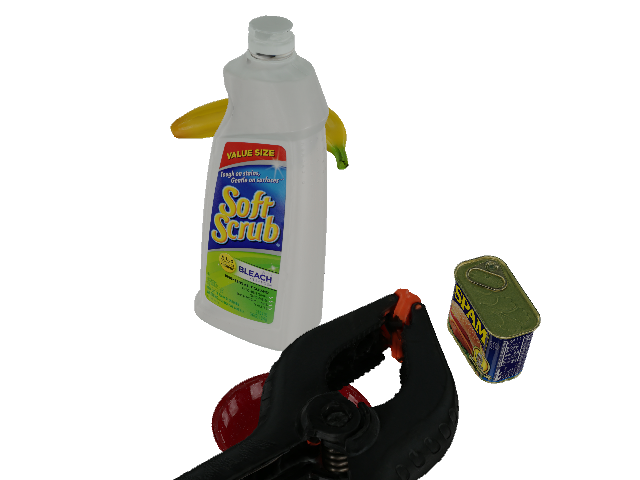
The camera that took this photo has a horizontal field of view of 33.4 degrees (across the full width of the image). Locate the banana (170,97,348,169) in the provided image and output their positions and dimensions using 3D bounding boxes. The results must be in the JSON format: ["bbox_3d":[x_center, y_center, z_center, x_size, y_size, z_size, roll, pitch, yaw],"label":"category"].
[{"bbox_3d":[-0.053,-0.118,1.067,0.198,0.037,0.069,11,46,23],"label":"banana"}]

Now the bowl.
[{"bbox_3d":[-0.026,0.198,1.054,0.162,0.055,0.162,1,31,-1],"label":"bowl"}]

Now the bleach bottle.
[{"bbox_3d":[-0.044,-0.042,0.773,0.103,0.251,0.068,21,39,25],"label":"bleach bottle"}]

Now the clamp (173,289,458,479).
[{"bbox_3d":[0.013,0.086,0.406,0.120,0.039,0.171,27,50,20],"label":"clamp"}]

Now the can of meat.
[{"bbox_3d":[0.170,0.081,1.071,0.057,0.102,0.084,-15,-40,-16],"label":"can of meat"}]
